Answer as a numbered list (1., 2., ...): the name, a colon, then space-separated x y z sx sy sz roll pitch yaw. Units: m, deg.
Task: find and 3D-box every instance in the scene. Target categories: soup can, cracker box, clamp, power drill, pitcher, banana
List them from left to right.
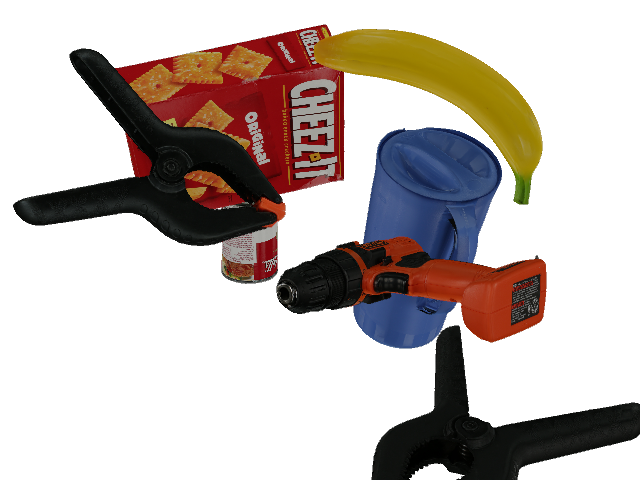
1. clamp: -0.104 -0.055 0.698 0.171 0.120 0.039 12 -7 -18
2. cracker box: -0.085 -0.111 1.061 0.213 0.072 0.164 -13 -39 -9
3. soup can: -0.084 -0.009 1.260 0.068 0.102 0.068 1 25 -1
4. power drill: 0.080 0.038 0.902 0.188 0.057 0.184 11 17 38
5. pitcher: 0.110 0.010 1.177 0.145 0.243 0.149 25 42 17
6. banana: 0.091 -0.107 0.780 0.198 0.069 0.037 35 3 -2
7. clamp: 0.095 0.131 0.720 0.209 0.036 0.165 -27 39 -35
